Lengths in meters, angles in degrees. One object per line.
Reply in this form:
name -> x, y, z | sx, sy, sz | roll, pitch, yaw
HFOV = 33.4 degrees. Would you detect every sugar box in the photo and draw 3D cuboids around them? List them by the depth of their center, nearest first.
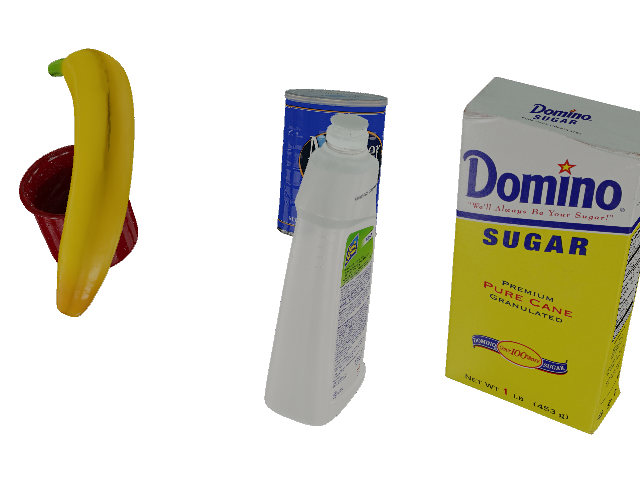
sugar box -> 0.117, 0.011, 0.554 | 0.093, 0.176, 0.048 | 19, 42, 27

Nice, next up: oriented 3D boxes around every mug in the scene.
mug -> -0.210, -0.034, 0.955 | 0.093, 0.117, 0.081 | -8, -43, 1

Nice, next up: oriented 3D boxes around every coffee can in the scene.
coffee can -> 0.011, -0.077, 1.075 | 0.103, 0.140, 0.103 | 4, 12, -1

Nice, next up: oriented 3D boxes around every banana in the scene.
banana -> -0.139, -0.051, 0.656 | 0.037, 0.198, 0.070 | 13, -38, -30

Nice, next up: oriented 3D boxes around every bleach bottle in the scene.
bleach bottle -> 0.009, 0.019, 0.836 | 0.068, 0.251, 0.102 | 18, 31, 17
